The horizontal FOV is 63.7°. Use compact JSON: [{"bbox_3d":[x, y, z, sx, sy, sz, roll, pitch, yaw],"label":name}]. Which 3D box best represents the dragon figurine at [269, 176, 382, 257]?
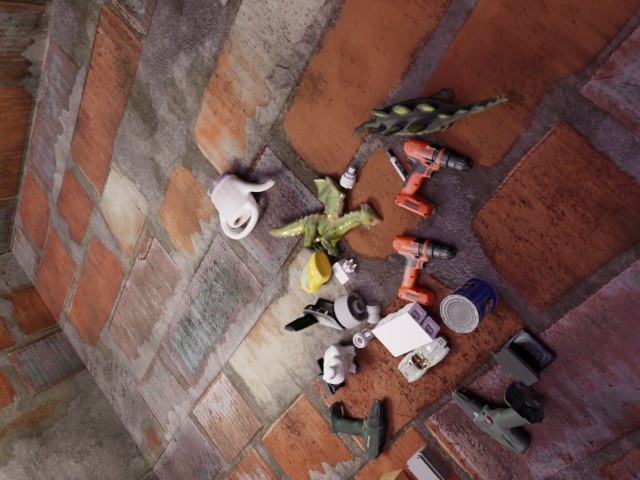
[{"bbox_3d":[0.005,-0.082,1.630,0.412,0.122,0.242,17,97,32],"label":"dragon figurine"}]

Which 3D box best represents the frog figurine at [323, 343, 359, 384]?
[{"bbox_3d":[0.047,0.416,1.688,0.124,0.161,0.135,29,122,30],"label":"frog figurine"}]

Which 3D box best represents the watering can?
[{"bbox_3d":[-0.280,-0.156,1.809,0.226,0.105,0.341,50,129,16],"label":"watering can"}]
